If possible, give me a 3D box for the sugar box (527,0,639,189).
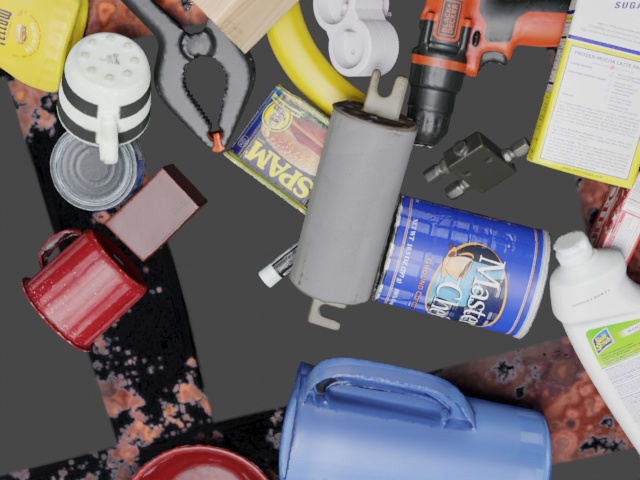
[{"bbox_3d":[0.248,-0.141,0.923,0.093,0.048,0.176,15,98,1],"label":"sugar box"}]

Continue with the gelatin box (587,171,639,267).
[{"bbox_3d":[0.276,-0.021,0.980,0.030,0.073,0.089,23,98,0],"label":"gelatin box"}]

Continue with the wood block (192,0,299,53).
[{"bbox_3d":[-0.031,-0.271,0.900,0.206,0.090,0.091,-45,75,5],"label":"wood block"}]

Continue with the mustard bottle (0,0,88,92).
[{"bbox_3d":[-0.317,-0.211,0.984,0.191,0.058,0.096,20,112,0],"label":"mustard bottle"}]

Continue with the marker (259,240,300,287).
[{"bbox_3d":[-0.007,0.001,1.020,0.121,0.020,0.020,-39,94,6],"label":"marker"}]

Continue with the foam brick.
[{"bbox_3d":[-0.153,-0.026,1.006,0.078,0.051,0.053,-42,94,7],"label":"foam brick"}]

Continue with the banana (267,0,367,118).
[{"bbox_3d":[0.001,-0.167,0.990,0.069,0.037,0.198,-30,95,5],"label":"banana"}]

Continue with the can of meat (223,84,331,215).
[{"bbox_3d":[-0.024,-0.084,0.992,0.102,0.057,0.084,36,94,-3],"label":"can of meat"}]

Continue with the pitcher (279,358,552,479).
[{"bbox_3d":[0.086,0.188,0.982,0.243,0.149,0.145,8,86,-2],"label":"pitcher"}]

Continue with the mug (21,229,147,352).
[{"bbox_3d":[-0.224,0.036,1.006,0.081,0.093,0.117,-42,57,1],"label":"mug"}]

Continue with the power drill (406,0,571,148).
[{"bbox_3d":[0.178,-0.164,0.974,0.187,0.057,0.184,10,101,0],"label":"power drill"}]

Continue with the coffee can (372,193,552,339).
[{"bbox_3d":[0.128,0.023,0.976,0.140,0.103,0.103,14,97,1],"label":"coffee can"}]

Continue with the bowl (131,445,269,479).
[{"bbox_3d":[-0.112,0.269,1.039,0.162,0.055,0.162,0,97,2],"label":"bowl"}]

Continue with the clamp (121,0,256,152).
[{"bbox_3d":[-0.123,-0.185,0.987,0.164,0.036,0.210,-4,102,1],"label":"clamp"}]

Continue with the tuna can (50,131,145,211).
[{"bbox_3d":[-0.211,-0.070,1.011,0.086,0.033,0.086,0,97,2],"label":"tuna can"}]

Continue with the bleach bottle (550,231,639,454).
[{"bbox_3d":[0.283,0.091,0.958,0.103,0.068,0.250,-29,114,11],"label":"bleach bottle"}]
